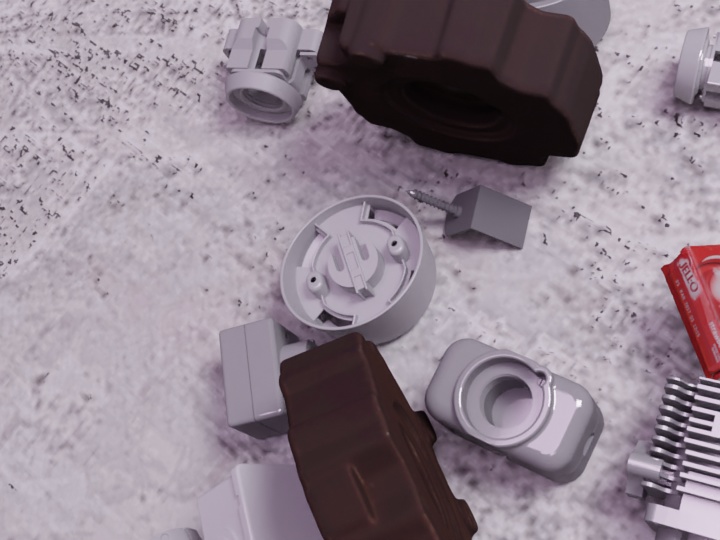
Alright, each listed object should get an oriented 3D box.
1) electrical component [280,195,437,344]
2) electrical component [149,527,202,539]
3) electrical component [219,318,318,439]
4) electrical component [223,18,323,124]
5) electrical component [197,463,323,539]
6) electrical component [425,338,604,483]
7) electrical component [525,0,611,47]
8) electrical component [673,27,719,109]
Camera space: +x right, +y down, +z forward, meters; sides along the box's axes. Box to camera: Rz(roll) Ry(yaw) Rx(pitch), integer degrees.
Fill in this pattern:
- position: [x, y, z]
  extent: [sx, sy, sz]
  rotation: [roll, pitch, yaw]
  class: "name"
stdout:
- position: [0.000, 0.000, 0.697]
  extent: [0.099, 0.064, 0.099]
  rotation: [-7, 68, 19]
  class: "electrical component"
- position: [-0.118, 0.202, 0.660]
  extent: [0.080, 0.080, 0.051]
  rotation: [-42, 57, 2]
  class: "electrical component"
- position: [-0.045, 0.067, 0.699]
  extent: [0.077, 0.047, 0.065]
  rotation: [-15, 66, 15]
  class: "electrical component"
- position: [-0.065, -0.144, 0.781]
  extent: [0.078, 0.058, 0.057]
  rotation: [6, 70, 23]
  class: "electrical component"
- position: [-0.043, 0.165, 0.635]
  extent: [0.048, 0.100, 0.099]
  rotation: [-38, 57, 36]
  class: "electrical component"
- position: [0.090, 0.082, 0.635]
  extent: [0.095, 0.059, 0.053]
  rotation: [23, 80, 26]
  class: "electrical component"
- position: [0.110, -0.189, 0.709]
  extent: [0.108, 0.060, 0.108]
  rotation: [-7, 50, 8]
  class: "electrical component"
- position: [0.227, -0.124, 0.668]
  extent: [0.055, 0.048, 0.066]
  rotation: [13, 76, 17]
  class: "electrical component"
